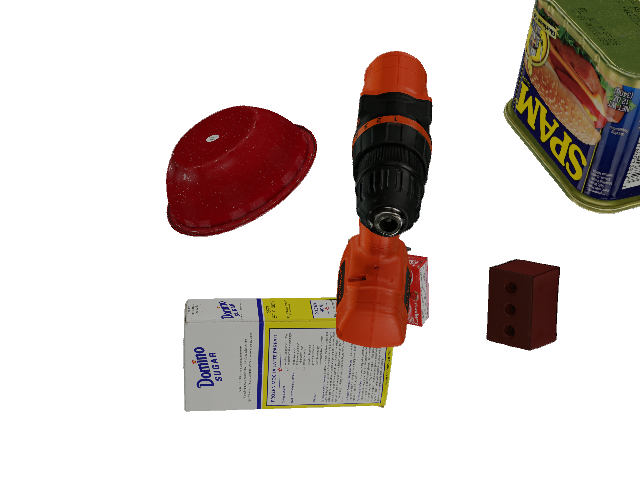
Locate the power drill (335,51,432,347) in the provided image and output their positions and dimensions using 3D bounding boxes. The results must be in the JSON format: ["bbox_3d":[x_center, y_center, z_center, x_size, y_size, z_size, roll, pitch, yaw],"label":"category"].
[{"bbox_3d":[0.045,-0.015,0.752,0.057,0.188,0.184,8,40,2],"label":"power drill"}]

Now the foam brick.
[{"bbox_3d":[0.200,0.063,1.054,0.053,0.078,0.051,11,18,41],"label":"foam brick"}]

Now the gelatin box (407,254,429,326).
[{"bbox_3d":[0.097,0.059,1.340,0.073,0.089,0.030,10,31,26],"label":"gelatin box"}]

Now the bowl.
[{"bbox_3d":[-0.087,-0.077,1.004,0.162,0.055,0.162,-21,34,15],"label":"bowl"}]

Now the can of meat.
[{"bbox_3d":[0.145,-0.079,0.555,0.057,0.084,0.102,-13,47,-17],"label":"can of meat"}]

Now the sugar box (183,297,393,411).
[{"bbox_3d":[-0.028,0.096,0.910,0.176,0.093,0.048,2,27,-5],"label":"sugar box"}]
